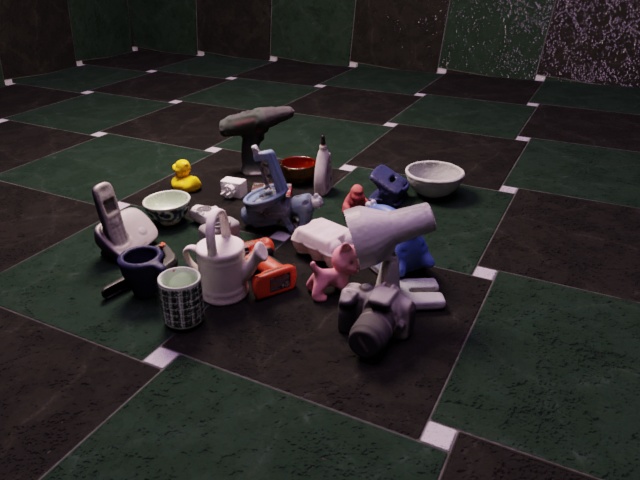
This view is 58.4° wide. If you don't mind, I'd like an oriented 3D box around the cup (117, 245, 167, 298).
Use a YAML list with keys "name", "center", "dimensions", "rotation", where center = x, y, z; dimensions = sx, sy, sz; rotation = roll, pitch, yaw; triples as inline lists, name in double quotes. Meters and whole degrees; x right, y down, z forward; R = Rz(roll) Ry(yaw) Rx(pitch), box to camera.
- name: "cup"
  center: [-0.354, 0.074, 1.180]
  dimensions: [0.117, 0.095, 0.092]
  rotation: [18, 33, 30]

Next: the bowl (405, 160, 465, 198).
- name: "bowl"
  center: [0.325, -0.165, 1.636]
  dimensions: [0.167, 0.075, 0.167]
  rotation: [0, 28, 0]

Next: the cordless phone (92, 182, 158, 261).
- name: "cordless phone"
  center: [-0.458, -0.057, 1.330]
  dimensions: [0.094, 0.185, 0.148]
  rotation: [10, 30, 19]

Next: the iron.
- name: "iron"
  center: [0.148, -0.021, 1.300]
  dimensions: [0.119, 0.141, 0.257]
  rotation: [-15, 32, -25]

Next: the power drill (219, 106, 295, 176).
- name: "power drill"
  center: [-0.190, -0.309, 1.767]
  dimensions: [0.229, 0.208, 0.075]
  rotation: [-2, 28, -3]

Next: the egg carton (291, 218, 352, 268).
- name: "egg carton"
  center: [0.012, 0.005, 1.330]
  dimensions: [0.149, 0.069, 0.107]
  rotation: [23, 36, 36]

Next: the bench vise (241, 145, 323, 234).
- name: "bench vise"
  center: [-0.098, -0.131, 1.424]
  dimensions: [0.207, 0.220, 0.121]
  rotation: [-2, 28, -3]

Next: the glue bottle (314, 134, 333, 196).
- name: "glue bottle"
  center: [0.010, -0.217, 1.632]
  dimensions: [0.037, 0.173, 0.078]
  rotation: [10, 30, 19]

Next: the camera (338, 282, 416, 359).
- name: "camera"
  center: [0.090, 0.141, 1.043]
  dimensions: [0.142, 0.101, 0.137]
  rotation: [13, 31, 23]

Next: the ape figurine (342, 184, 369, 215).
- name: "ape figurine"
  center: [0.094, -0.101, 1.501]
  dimensions: [0.078, 0.092, 0.076]
  rotation: [-4, 29, -7]

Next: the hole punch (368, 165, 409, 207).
- name: "hole punch"
  center: [0.195, -0.155, 1.601]
  dimensions: [0.100, 0.091, 0.109]
  rotation: [12, 31, 22]

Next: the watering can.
- name: "watering can"
  center: [-0.193, 0.027, 1.161]
  dimensions: [0.173, 0.194, 0.100]
  rotation: [-5, 29, -8]

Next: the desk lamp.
- name: "desk lamp"
  center: [0.147, 0.028, 1.134]
  dimensions: [0.203, 0.214, 0.118]
  rotation: [-3, 28, -4]

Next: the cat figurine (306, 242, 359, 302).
- name: "cat figurine"
  center: [0.035, 0.055, 1.187]
  dimensions: [0.128, 0.118, 0.067]
  rotation: [-12, 31, -21]

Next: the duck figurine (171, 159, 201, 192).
- name: "duck figurine"
  center: [-0.397, -0.193, 1.686]
  dimensions: [0.104, 0.086, 0.078]
  rotation: [21, 35, 34]
